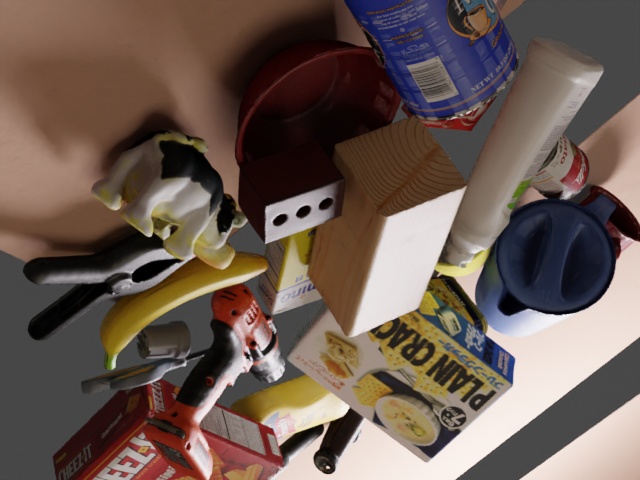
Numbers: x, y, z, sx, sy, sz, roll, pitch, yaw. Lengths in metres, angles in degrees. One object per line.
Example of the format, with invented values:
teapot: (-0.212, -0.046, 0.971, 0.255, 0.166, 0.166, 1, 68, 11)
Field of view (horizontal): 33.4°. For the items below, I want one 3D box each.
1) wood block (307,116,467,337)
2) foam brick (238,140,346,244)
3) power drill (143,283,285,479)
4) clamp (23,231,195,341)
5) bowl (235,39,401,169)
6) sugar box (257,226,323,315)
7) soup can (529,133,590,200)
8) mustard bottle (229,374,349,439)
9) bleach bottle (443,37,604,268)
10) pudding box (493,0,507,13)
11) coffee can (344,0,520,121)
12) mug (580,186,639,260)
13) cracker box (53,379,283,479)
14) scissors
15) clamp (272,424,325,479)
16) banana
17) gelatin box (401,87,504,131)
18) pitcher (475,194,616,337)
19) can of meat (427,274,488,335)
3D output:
wood block: (0.058, -0.007, 1.011, 0.090, 0.090, 0.206, -21, 151, -22)
foam brick: (-0.025, -0.042, 0.916, 0.078, 0.051, 0.053, -20, 147, -18)
power drill: (-0.106, 0.159, 1.146, 0.187, 0.057, 0.184, -62, 152, -25)
clamp: (-0.196, 0.027, 0.978, 0.171, 0.039, 0.120, -28, 162, -18)
bowl: (-0.011, -0.119, 0.926, 0.162, 0.055, 0.162, -23, 147, -16)
sugar box: (-0.007, 0.002, 1.107, 0.093, 0.048, 0.176, -18, 145, -24)
soup can: (0.250, -0.090, 1.187, 0.069, 0.068, 0.102, -43, 147, 16)
mustard bottle: (-0.055, 0.219, 1.354, 0.191, 0.058, 0.096, -16, 149, -25)
bleach bottle: (0.194, -0.080, 1.092, 0.102, 0.068, 0.251, -15, 136, -60)
pudding box: (0.117, -0.212, 0.926, 0.089, 0.039, 0.114, -8, 140, -33)
coffee can: (0.083, -0.179, 0.837, 0.103, 0.103, 0.140, -34, 126, 3)
mug: (0.354, -0.002, 1.363, 0.093, 0.117, 0.082, 29, 123, -23)
cracker box: (-0.173, 0.260, 1.241, 0.164, 0.072, 0.213, -44, 130, 18)
scissors: (-0.155, 0.133, 1.146, 0.201, 0.016, 0.096, -14, -177, -26)
clamp: (-0.067, 0.300, 1.414, 0.164, 0.036, 0.210, -38, 175, 1)
banana: (-0.146, 0.056, 1.069, 0.197, 0.037, 0.069, -31, 151, -4)
gelatin box: (0.134, -0.144, 1.045, 0.089, 0.030, 0.073, 1, 136, -42)
pitcher: (0.264, 0.038, 1.277, 0.149, 0.145, 0.243, -2, 166, -1)
can of meat: (0.142, 0.092, 1.306, 0.083, 0.102, 0.058, -5, 140, -42)
